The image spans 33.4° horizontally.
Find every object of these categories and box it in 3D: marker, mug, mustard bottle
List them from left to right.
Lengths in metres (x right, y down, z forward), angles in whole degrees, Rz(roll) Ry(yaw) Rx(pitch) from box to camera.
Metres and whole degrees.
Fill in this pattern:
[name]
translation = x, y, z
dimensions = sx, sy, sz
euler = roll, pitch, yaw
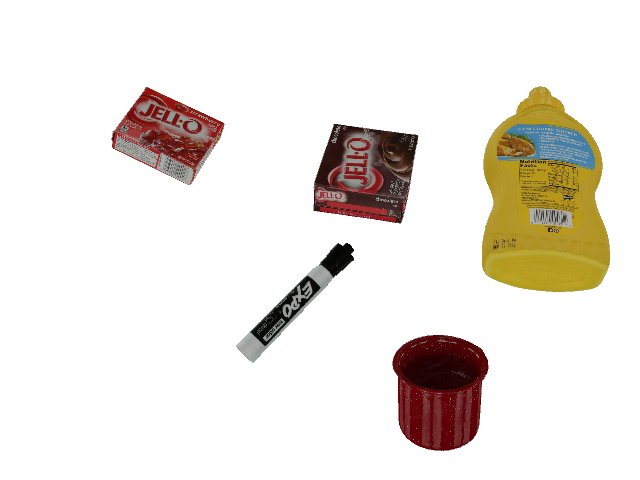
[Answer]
[marker]
translation = -0.018, 0.047, 0.841
dimensions = 0.121, 0.020, 0.020
euler = -45, 12, -12
[mug]
translation = 0.126, 0.148, 1.068
dimensions = 0.093, 0.081, 0.117
euler = 22, 39, 35
[mustard bottle]
translation = 0.182, -0.052, 0.875
dimensions = 0.096, 0.191, 0.058
euler = 5, -35, 3

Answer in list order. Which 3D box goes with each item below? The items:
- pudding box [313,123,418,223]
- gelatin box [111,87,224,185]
[pudding box]
translation = 0.046, -0.068, 1.069
dimensions = 0.090, 0.039, 0.113
euler = 9, 38, 6
[gelatin box]
translation = -0.151, -0.105, 1.054
dimensions = 0.089, 0.073, 0.030
euler = 26, -41, 1
